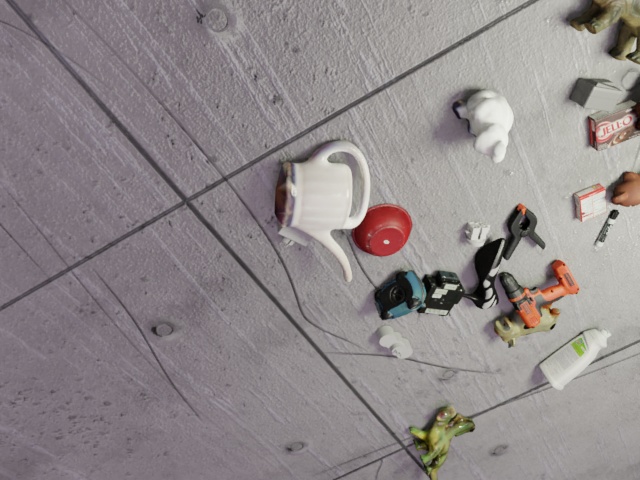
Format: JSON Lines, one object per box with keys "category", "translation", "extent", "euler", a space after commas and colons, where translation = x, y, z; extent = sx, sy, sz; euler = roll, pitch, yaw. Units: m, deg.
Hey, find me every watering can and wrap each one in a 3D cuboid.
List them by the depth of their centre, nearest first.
{"category": "watering can", "translation": [0.004, -0.060, 1.200], "extent": [0.224, 0.343, 0.105], "euler": [1, 16, -14]}

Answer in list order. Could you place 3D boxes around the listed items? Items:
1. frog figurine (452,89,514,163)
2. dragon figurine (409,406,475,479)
{"category": "frog figurine", "translation": [0.378, -0.251, 1.127], "extent": [0.122, 0.134, 0.163], "euler": [-25, 36, 4]}
{"category": "dragon figurine", "translation": [0.467, 0.741, 1.885], "extent": [0.243, 0.402, 0.125], "euler": [-27, 37, -2]}
